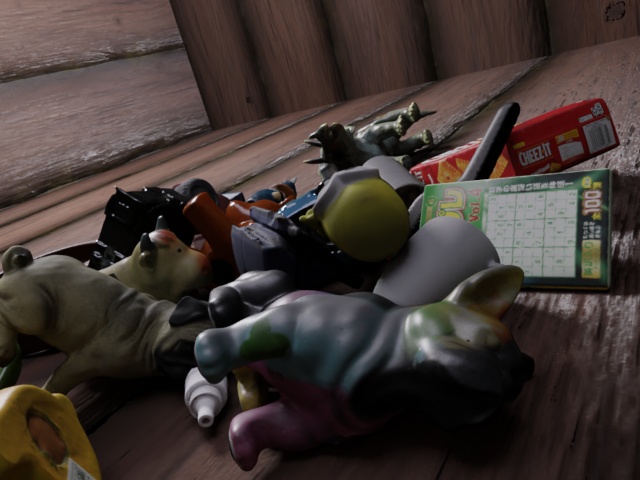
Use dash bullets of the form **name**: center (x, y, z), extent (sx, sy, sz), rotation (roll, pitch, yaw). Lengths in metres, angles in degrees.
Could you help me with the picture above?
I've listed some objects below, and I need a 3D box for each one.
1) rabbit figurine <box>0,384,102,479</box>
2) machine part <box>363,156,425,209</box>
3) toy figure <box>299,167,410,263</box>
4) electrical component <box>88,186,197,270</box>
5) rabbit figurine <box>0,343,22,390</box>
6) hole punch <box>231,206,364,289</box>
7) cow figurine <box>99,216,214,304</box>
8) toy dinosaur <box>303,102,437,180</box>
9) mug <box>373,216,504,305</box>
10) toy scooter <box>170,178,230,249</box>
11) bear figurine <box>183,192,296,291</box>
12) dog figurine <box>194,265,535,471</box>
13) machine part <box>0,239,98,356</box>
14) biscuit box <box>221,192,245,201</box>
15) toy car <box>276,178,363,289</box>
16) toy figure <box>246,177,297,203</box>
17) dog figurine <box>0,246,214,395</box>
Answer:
- **rabbit figurine**: center (-0.234, 0.166, 0.322), extent (0.173, 0.121, 0.163), rotation (-41, 31, -11)
- **machine part**: center (0.102, -0.064, 0.746), extent (0.079, 0.079, 0.243), rotation (-16, 21, 1)
- **toy figure**: center (0.045, -0.019, 0.518), extent (0.082, 0.089, 0.180), rotation (-57, -10, -3)
- **electrical component**: center (-0.220, -0.009, 0.704), extent (0.058, 0.114, 0.134), rotation (31, 17, 23)
- **rabbit figurine**: center (-0.337, 0.161, 0.469), extent (0.170, 0.121, 0.159), rotation (24, 33, 36)
- **hole punch**: center (-0.039, 0.032, 0.530), extent (0.092, 0.115, 0.142), rotation (-50, 25, -6)
- **cow figurine**: center (-0.211, 0.054, 0.602), extent (0.195, 0.127, 0.085), rotation (-15, 21, 11)
- **toy dinosaur**: center (0.112, -0.196, 1.100), extent (0.192, 0.131, 0.405), rotation (-6, 15, 28)
- **mug**: center (0.104, 0.043, 0.463), extent (0.107, 0.080, 0.110), rotation (-39, 38, -28)
- **toy scooter**: center (-0.186, -0.029, 0.850), extent (0.135, 0.075, 0.183), rotation (-23, -28, 33)
- **bear figurine**: center (-0.114, -0.016, 0.726), extent (0.120, 0.132, 0.196), rotation (-46, 11, 29)
- **dog figurine**: center (0.035, 0.073, 0.384), extent (0.219, 0.108, 0.192), rotation (-12, 15, -1)
- **machine part**: center (-0.368, 0.075, 0.738), extent (0.201, 0.087, 0.201), rotation (-11, 17, 15)
- **biscuit box**: center (-0.228, -0.041, 0.997), extent (0.203, 0.062, 0.059), rotation (-5, 22, 31)
- **toy car**: center (-0.001, -0.002, 0.657), extent (0.162, 0.109, 0.103), rotation (-29, -4, -5)
- **toy figure**: center (-0.084, -0.071, 0.977), extent (0.064, 0.057, 0.154), rotation (0, 18, 27)
- **dog figurine**: center (-0.185, 0.064, 0.496), extent (0.191, 0.172, 0.121), rotation (-19, 28, 14)
